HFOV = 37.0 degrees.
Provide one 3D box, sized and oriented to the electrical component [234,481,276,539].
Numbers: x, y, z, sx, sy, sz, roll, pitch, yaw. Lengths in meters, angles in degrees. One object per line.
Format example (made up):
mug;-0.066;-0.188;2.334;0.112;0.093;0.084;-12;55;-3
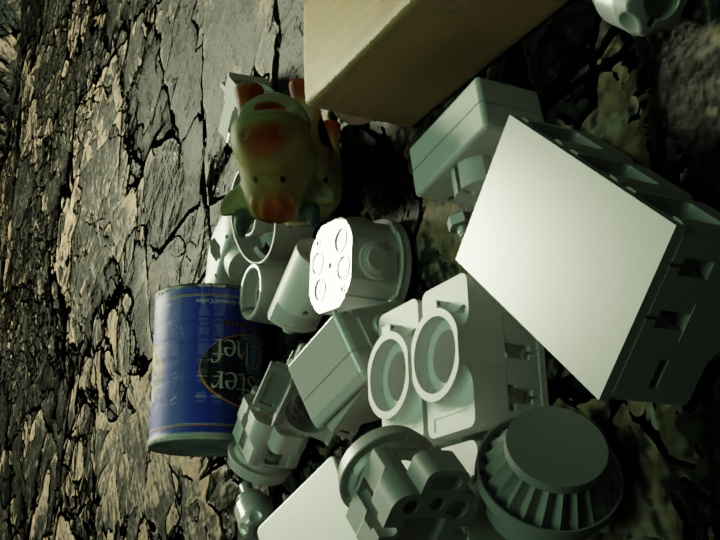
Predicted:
electrical component;-0.092;0.206;0.931;0.061;0.035;0.035;55;131;56

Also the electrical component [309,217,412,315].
electrical component;0.000;0.000;0.791;0.080;0.051;0.080;-27;59;58

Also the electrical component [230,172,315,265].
electrical component;-0.074;-0.053;0.963;0.099;0.064;0.099;16;109;56

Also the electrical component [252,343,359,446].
electrical component;-0.035;0.091;0.815;0.063;0.081;0.042;-82;15;-58

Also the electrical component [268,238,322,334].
electrical component;-0.046;0.019;0.883;0.081;0.043;0.043;-65;32;30

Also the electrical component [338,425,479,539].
electrical component;0.022;0.120;0.571;0.057;0.058;0.078;52;128;51

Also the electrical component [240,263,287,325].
electrical component;-0.073;0.021;0.932;0.055;0.047;0.055;-27;59;58

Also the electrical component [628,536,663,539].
electrical component;0.144;0.152;0.477;0.079;0.043;0.077;-61;34;34

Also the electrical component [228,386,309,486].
electrical component;-0.077;0.141;0.894;0.078;0.058;0.057;49;122;55

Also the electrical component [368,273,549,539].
electrical component;0.057;0.106;0.639;0.105;0.060;0.186;-32;55;56

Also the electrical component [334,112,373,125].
electrical component;-0.008;-0.150;0.861;0.065;0.044;0.044;-114;41;-53

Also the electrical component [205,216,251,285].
electrical component;-0.113;-0.010;1.020;0.079;0.043;0.077;47;124;57

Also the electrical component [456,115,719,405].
electrical component;0.121;-0.008;0.546;0.150;0.062;0.089;50;127;56

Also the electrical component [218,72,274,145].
electrical component;-0.111;-0.156;1.063;0.081;0.042;0.063;-128;48;-56

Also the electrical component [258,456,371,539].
electrical component;-0.018;0.194;0.749;0.099;0.048;0.099;-47;38;19

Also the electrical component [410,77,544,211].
electrical component;0.075;-0.062;0.667;0.083;0.047;0.075;-44;44;50

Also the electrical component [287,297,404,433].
electrical component;0.004;0.065;0.745;0.096;0.062;0.061;-49;60;46

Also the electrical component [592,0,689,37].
electrical component;0.142;-0.150;0.567;0.062;0.043;0.043;52;128;57
